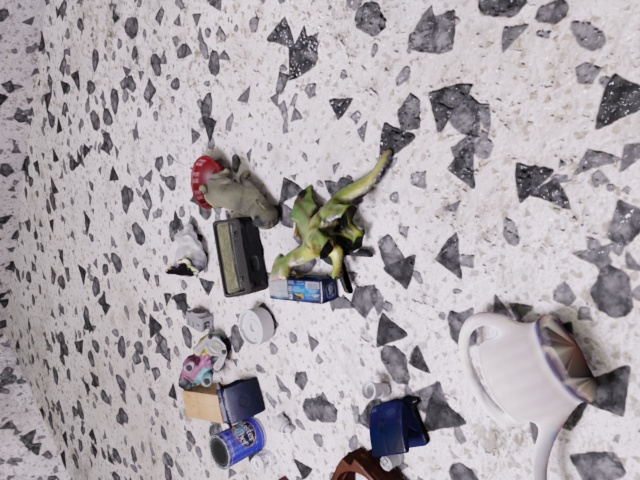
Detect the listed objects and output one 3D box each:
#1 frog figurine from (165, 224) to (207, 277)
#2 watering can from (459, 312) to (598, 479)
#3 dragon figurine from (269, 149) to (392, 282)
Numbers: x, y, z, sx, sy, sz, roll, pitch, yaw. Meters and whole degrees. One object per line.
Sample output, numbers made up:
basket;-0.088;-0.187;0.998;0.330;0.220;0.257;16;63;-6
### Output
frog figurine;-0.424;0.034;1.675;0.135;0.122;0.163;-48;29;46
watering can;0.388;0.280;0.922;0.220;0.104;0.352;-39;69;39
dragon figurine;0.004;-0.062;1.230;0.246;0.121;0.409;34;95;45
